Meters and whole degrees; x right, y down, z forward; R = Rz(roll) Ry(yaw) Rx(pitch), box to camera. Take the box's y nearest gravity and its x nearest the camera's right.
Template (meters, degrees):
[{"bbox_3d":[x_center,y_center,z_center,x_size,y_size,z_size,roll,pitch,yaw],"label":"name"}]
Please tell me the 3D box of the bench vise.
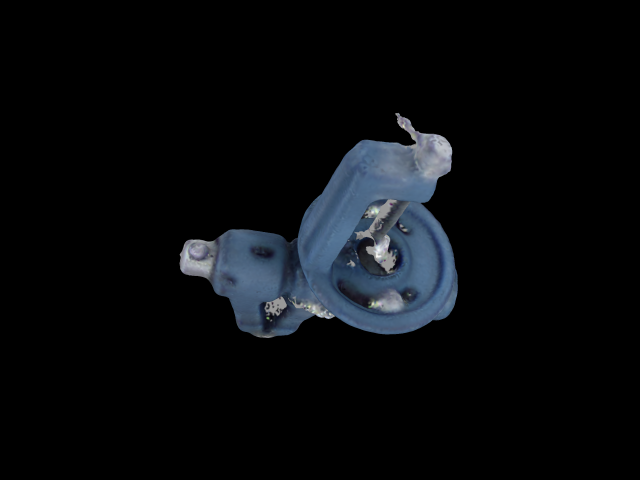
[{"bbox_3d":[0.007,0.012,0.395,0.207,0.220,0.121,-16,63,-8],"label":"bench vise"}]
